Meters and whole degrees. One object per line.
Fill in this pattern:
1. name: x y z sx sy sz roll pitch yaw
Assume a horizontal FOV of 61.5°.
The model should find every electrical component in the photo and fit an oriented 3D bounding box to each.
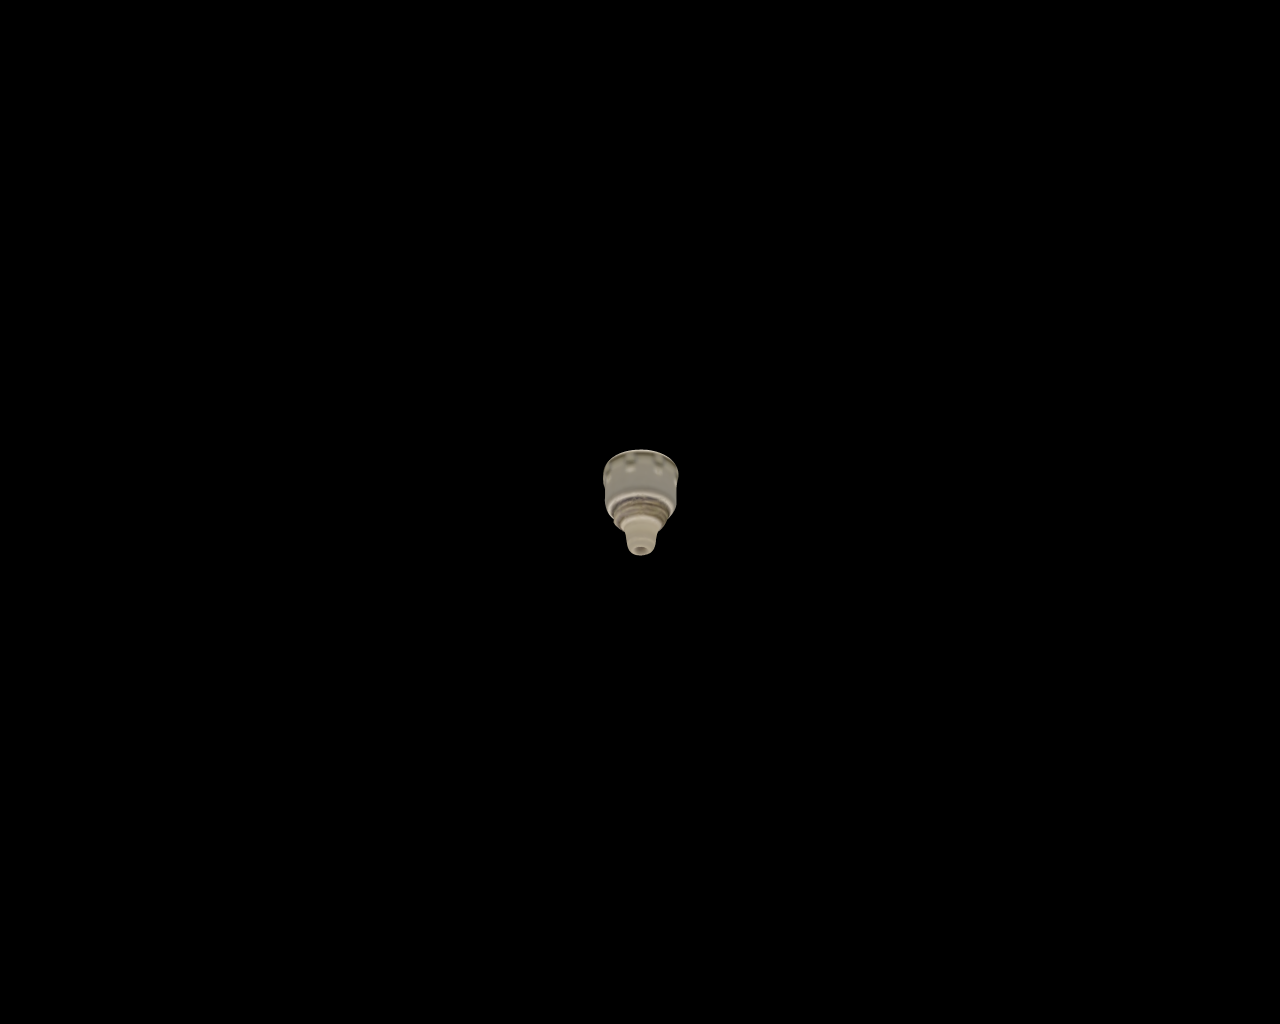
1. electrical component: 0.001 -0.003 0.650 0.048 0.062 0.048 0 -31 0
